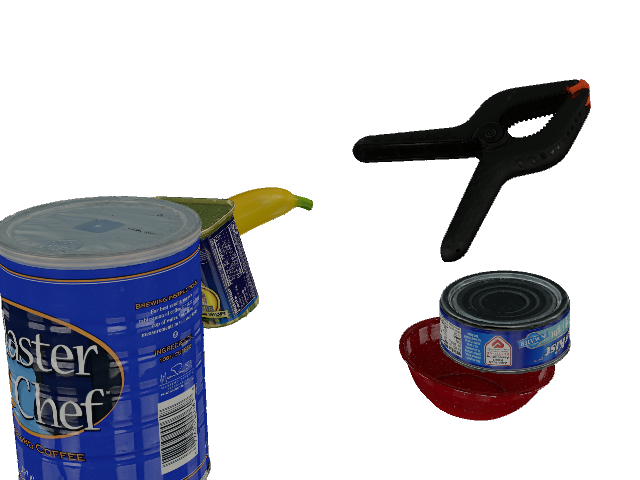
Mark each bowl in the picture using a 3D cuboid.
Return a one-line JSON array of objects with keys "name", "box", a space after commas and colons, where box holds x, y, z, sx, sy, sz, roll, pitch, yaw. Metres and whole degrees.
[{"name": "bowl", "box": [0.159, 0.140, 1.114, 0.162, 0.055, 0.162, 4, 25, -2]}]

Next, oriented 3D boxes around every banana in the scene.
[{"name": "banana", "box": [-0.100, 0.001, 1.023, 0.198, 0.069, 0.037, -31, 40, 2]}]

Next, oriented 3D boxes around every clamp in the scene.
[{"name": "clamp", "box": [0.151, -0.073, 0.928, 0.210, 0.165, 0.036, -25, -40, -3]}]

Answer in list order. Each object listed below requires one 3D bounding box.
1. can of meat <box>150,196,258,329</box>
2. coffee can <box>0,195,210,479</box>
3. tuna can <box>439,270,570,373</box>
[{"name": "can of meat", "box": [-0.103, 0.017, 0.811, 0.102, 0.084, 0.057, 4, 32, 35]}, {"name": "coffee can", "box": [-0.110, 0.057, 0.552, 0.103, 0.140, 0.103, 0, 18, 0]}, {"name": "tuna can", "box": [0.121, 0.052, 0.700, 0.086, 0.034, 0.086, -4, 23, 1]}]
